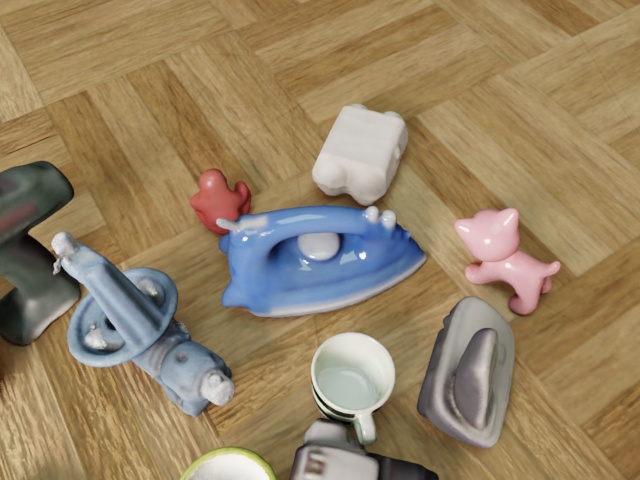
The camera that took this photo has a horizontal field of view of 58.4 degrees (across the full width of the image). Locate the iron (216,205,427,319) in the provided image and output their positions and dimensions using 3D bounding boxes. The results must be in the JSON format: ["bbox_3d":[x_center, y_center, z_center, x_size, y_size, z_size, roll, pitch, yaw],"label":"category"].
[{"bbox_3d":[0.006,0.002,0.665,0.258,0.141,0.118,-8,57,-4],"label":"iron"}]

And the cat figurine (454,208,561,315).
[{"bbox_3d":[0.218,0.013,0.669,0.127,0.118,0.067,33,64,20],"label":"cat figurine"}]

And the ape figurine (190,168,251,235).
[{"bbox_3d":[-0.130,-0.056,0.735,0.078,0.092,0.076,-2,57,0],"label":"ape figurine"}]

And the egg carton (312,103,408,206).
[{"bbox_3d":[0.058,-0.119,0.785,0.107,0.069,0.150,16,59,11],"label":"egg carton"}]

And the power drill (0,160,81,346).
[{"bbox_3d":[-0.352,0.028,0.615,0.075,0.208,0.230,32,63,20],"label":"power drill"}]

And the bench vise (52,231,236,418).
[{"bbox_3d":[-0.170,0.077,0.574,0.207,0.220,0.121,15,59,10],"label":"bench vise"}]

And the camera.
[{"bbox_3d":[0.038,0.248,0.531,0.136,0.101,0.143,10,58,7],"label":"camera"}]

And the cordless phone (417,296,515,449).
[{"bbox_3d":[0.160,0.112,0.566,0.094,0.185,0.148,14,59,10],"label":"cordless phone"}]
